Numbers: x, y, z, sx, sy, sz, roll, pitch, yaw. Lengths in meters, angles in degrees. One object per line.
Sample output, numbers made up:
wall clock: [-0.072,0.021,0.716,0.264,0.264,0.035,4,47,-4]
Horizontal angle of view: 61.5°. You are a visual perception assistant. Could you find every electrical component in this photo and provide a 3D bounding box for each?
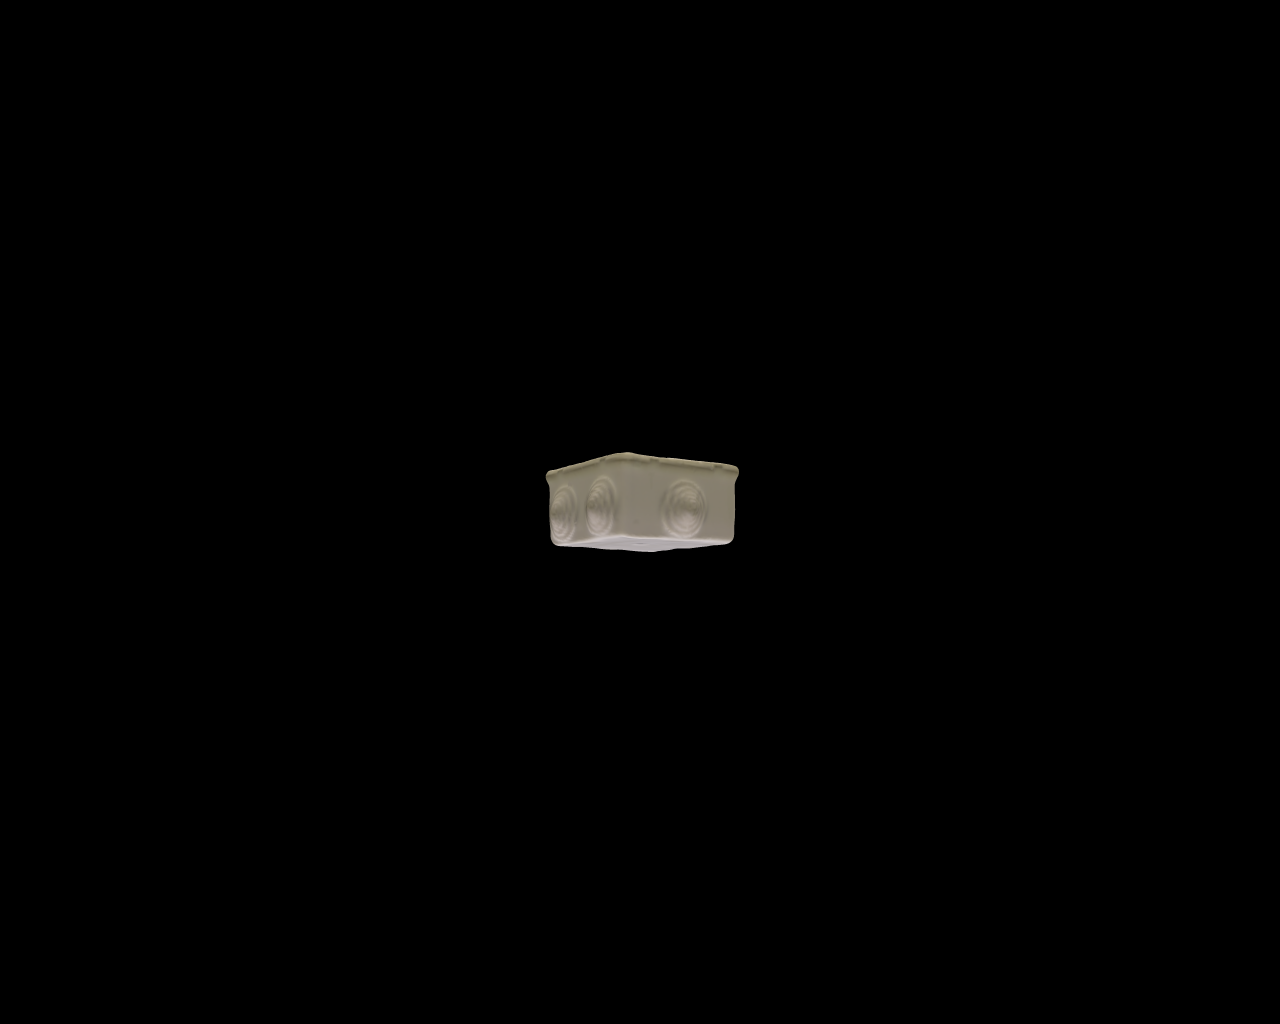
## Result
electrical component: [0.001,-0.003,0.650,0.100,0.048,0.099,5,-8,-35]
